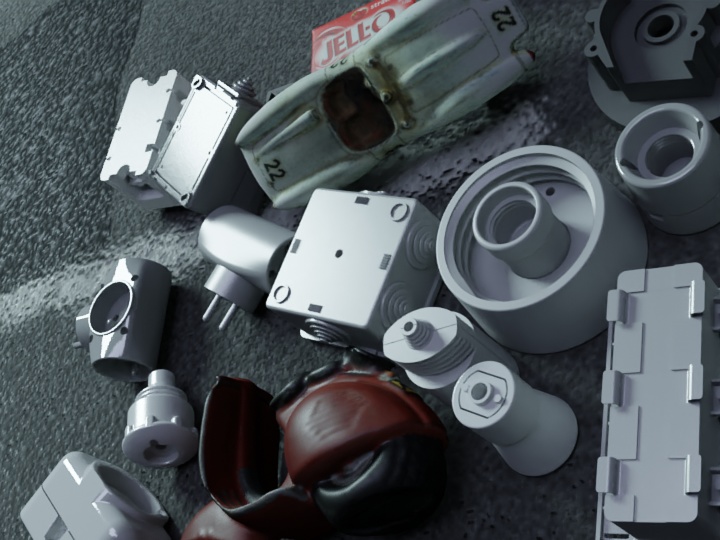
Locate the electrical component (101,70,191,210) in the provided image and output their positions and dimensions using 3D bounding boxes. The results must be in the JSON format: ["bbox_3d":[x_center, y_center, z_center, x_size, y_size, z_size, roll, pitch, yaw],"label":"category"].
[{"bbox_3d":[-0.148,-0.095,0.814,0.050,0.056,0.089,-5,62,36],"label":"electrical component"}]

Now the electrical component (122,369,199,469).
[{"bbox_3d":[-0.129,0.094,0.696,0.048,0.048,0.062,-29,43,21],"label":"electrical component"}]

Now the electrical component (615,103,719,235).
[{"bbox_3d":[0.164,-0.053,0.556,0.055,0.047,0.055,-19,55,28],"label":"electrical component"}]

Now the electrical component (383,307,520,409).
[{"bbox_3d":[0.046,0.045,0.564,0.043,0.081,0.043,-19,55,28],"label":"electrical component"}]

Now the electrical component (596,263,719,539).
[{"bbox_3d":[0.144,0.063,0.491,0.079,0.063,0.121,-8,60,34],"label":"electrical component"}]

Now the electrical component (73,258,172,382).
[{"bbox_3d":[-0.174,0.038,0.762,0.079,0.044,0.077,-14,57,32],"label":"electrical component"}]

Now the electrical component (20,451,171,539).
[{"bbox_3d":[-0.163,0.160,0.675,0.059,0.054,0.095,-52,46,0],"label":"electrical component"}]

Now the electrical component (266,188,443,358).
[{"bbox_3d":[0.000,0.000,0.649,0.100,0.048,0.099,10,71,40],"label":"electrical component"}]

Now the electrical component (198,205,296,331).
[{"bbox_3d":[-0.077,0.003,0.709,0.077,0.043,0.079,24,81,43],"label":"electrical component"}]

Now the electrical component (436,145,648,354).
[{"bbox_3d":[0.092,-0.016,0.580,0.108,0.060,0.108,-18,55,28],"label":"electrical component"}]

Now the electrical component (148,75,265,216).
[{"bbox_3d":[-0.091,-0.088,0.751,0.062,0.061,0.096,39,105,45],"label":"electrical component"}]

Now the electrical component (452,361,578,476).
[{"bbox_3d":[0.075,0.072,0.537,0.044,0.065,0.044,-20,53,29],"label":"electrical component"}]
